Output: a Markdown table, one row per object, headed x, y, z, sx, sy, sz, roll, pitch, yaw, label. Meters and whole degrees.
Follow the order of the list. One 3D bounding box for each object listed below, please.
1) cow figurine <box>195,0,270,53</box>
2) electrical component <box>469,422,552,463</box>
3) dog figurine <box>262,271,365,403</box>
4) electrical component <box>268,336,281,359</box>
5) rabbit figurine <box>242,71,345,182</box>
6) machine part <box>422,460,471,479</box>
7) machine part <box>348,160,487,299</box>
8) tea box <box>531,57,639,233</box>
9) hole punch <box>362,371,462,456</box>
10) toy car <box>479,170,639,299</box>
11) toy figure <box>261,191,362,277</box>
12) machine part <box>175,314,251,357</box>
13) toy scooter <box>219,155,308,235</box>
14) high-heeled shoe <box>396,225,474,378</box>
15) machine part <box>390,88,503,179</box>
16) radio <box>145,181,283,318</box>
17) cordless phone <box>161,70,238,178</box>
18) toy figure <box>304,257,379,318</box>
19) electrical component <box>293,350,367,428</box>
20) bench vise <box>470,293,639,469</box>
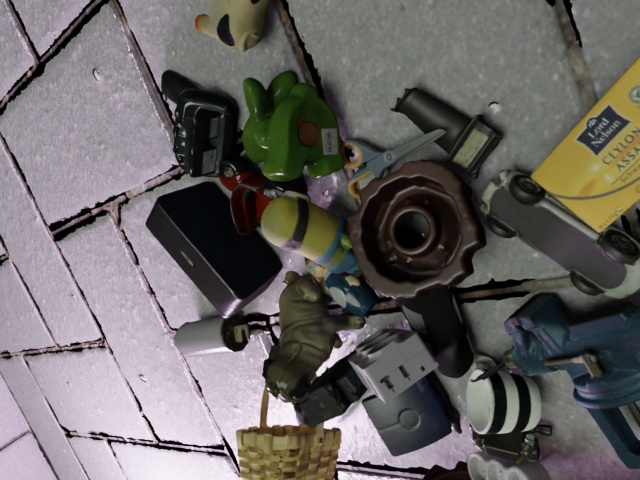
| x | y | z | sx | sy | sz | roll | pitch | yaw | label |
| --- | --- | --- | --- | --- | --- | --- | --- | --- | --- |
| -0.094 | -0.352 | 0.726 | 0.127 | 0.085 | 0.194 | 40 | 128 | 23 | cow figurine |
| 0.265 | 0.277 | 0.758 | 0.102 | 0.078 | 0.045 | 7 | 141 | 41 | electrical component |
| -0.044 | 0.149 | 0.866 | 0.172 | 0.190 | 0.121 | 40 | 131 | 18 | dog figurine |
| -0.067 | 0.221 | 1.000 | 0.063 | 0.021 | 0.094 | 5 | 71 | 37 | electrical component |
| -0.067 | -0.160 | 0.784 | 0.170 | 0.121 | 0.159 | 7 | 113 | 52 | rabbit figurine |
| 0.228 | 0.437 | 0.789 | 0.201 | 0.201 | 0.087 | 16 | 117 | 32 | machine part |
| 0.123 | -0.011 | 0.691 | 0.180 | 0.056 | 0.179 | -4 | 82 | 31 | machine part |
| 0.313 | -0.102 | 0.543 | 0.098 | 0.068 | 0.169 | 42 | 132 | 13 | tea box |
| 0.142 | 0.269 | 0.853 | 0.116 | 0.092 | 0.142 | -29 | 89 | 39 | hole punch |
| 0.280 | -0.008 | 0.626 | 0.202 | 0.056 | 0.073 | 38 | 136 | 19 | toy car |
| 0.001 | -0.004 | 0.782 | 0.180 | 0.089 | 0.082 | 34 | 118 | -17 | toy figure |
| -0.224 | 0.198 | 1.109 | 0.243 | 0.079 | 0.079 | -17 | 100 | 43 | machine part |
| -0.096 | -0.055 | 0.880 | 0.184 | 0.075 | 0.135 | 23 | 121 | 31 | toy scooter |
| 0.147 | 0.082 | 0.789 | 0.145 | 0.086 | 0.249 | 68 | 176 | -65 | high-heeled shoe |
| 0.154 | -0.141 | 0.670 | 0.139 | 0.039 | 0.084 | 37 | 138 | 15 | machine part |
| -0.182 | 0.009 | 0.943 | 0.229 | 0.131 | 0.073 | 49 | 133 | 8 | radio |
| -0.228 | -0.201 | 0.925 | 0.184 | 0.089 | 0.146 | 39 | 132 | 31 | cordless phone |
| 0.025 | 0.056 | 0.855 | 0.154 | 0.058 | 0.064 | 42 | 122 | 15 | toy figure |
| 0.031 | 0.246 | 0.907 | 0.058 | 0.115 | 0.134 | 49 | 133 | 1 | electrical component |
| 0.331 | 0.176 | 0.637 | 0.223 | 0.129 | 0.240 | -35 | 84 | 45 | bench vise |
